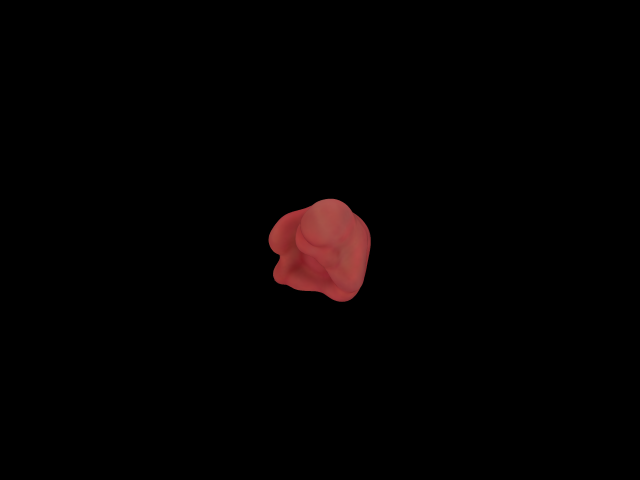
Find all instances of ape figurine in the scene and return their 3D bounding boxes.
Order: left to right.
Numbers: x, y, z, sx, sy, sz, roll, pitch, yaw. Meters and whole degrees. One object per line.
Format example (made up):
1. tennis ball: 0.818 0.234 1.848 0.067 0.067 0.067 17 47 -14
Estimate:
1. ape figurine: 0.004 0.001 0.400 0.076 0.092 0.077 -30 67 -14
